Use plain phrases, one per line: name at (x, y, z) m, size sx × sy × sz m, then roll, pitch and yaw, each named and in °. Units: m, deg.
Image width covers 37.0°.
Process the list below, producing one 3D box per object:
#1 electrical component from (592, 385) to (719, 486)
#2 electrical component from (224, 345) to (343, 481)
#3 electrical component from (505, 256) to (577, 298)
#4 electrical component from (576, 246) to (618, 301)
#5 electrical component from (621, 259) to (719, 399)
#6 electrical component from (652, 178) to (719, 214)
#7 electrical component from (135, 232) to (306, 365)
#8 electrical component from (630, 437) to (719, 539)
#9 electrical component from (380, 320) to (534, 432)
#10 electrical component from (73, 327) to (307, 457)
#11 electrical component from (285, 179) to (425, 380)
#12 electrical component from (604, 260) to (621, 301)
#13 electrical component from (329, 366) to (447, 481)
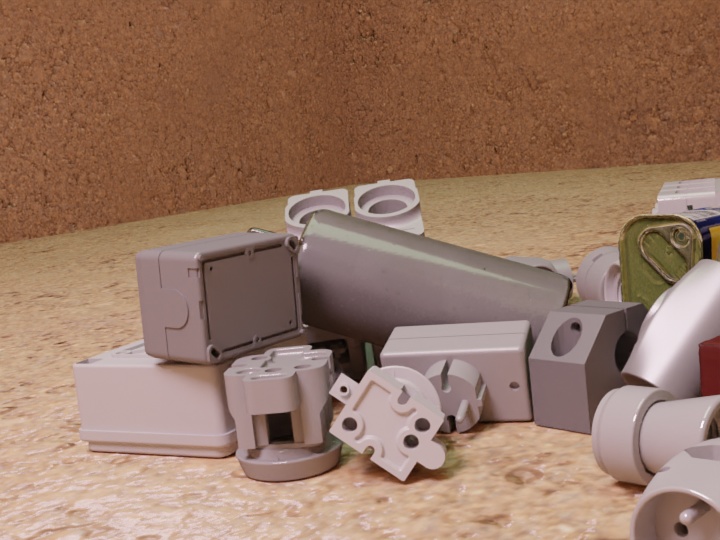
electrical component at (0.138, 0.075, 0.478) m, size 0.045 × 0.045 × 0.055 m, roll -13°, pitch 10°, yaw -42°
electrical component at (-0.039, 0.076, 0.571) m, size 0.058 × 0.057 × 0.078 m, roll -6°, pitch 8°, yaw 6°
electrical component at (0.164, 0.010, 0.954) m, size 0.079 × 0.043 × 0.077 m, roll -7°, pitch 7°, yaw -9°
electrical component at (0.209, 0.012, 0.870) m, size 0.055 × 0.055 × 0.047 m, roll -7°, pitch 11°, yaw -7°
electrical component at (0.186, 0.045, 0.592) m, size 0.044 × 0.077 × 0.079 m, roll 31°, pitch -11°, yaw 35°
electrical component at (0.301, -0.032, 0.981) m, size 0.062 × 0.089 × 0.150 m, roll -4°, pitch 8°, yaw 19°
electrical component at (-0.077, 0.013, 0.622) m, size 0.061 × 0.061 × 0.096 m, roll 3°, pitch 11°, yaw 39°
electrical component at (0.149, 0.088, 0.376) m, size 0.079 × 0.043 × 0.077 m, roll 1°, pitch 10°, yaw 45°
electrical component at (0.054, 0.067, 0.611) m, size 0.083 × 0.047 × 0.075 m, roll -4°, pitch 22°, yaw 18°
electrical component at (-0.100, 0.071, 0.665) m, size 0.109 × 0.056 × 0.109 m, roll -2°, pitch 8°, yaw 28°
electrical component at (0.000, 0.000, 0.810) m, size 0.105 × 0.060 × 0.186 m, roll -8°, pitch 33°, yaw 2°
electrical component at (0.219, 0.017, 0.805) m, size 0.057 × 0.058 × 0.078 m, roll -5°, pitch 7°, yaw -10°
electrical component at (0.016, 0.075, 0.552) m, size 0.066 × 0.048 × 0.055 m, roll 33°, pitch 6°, yaw 6°
